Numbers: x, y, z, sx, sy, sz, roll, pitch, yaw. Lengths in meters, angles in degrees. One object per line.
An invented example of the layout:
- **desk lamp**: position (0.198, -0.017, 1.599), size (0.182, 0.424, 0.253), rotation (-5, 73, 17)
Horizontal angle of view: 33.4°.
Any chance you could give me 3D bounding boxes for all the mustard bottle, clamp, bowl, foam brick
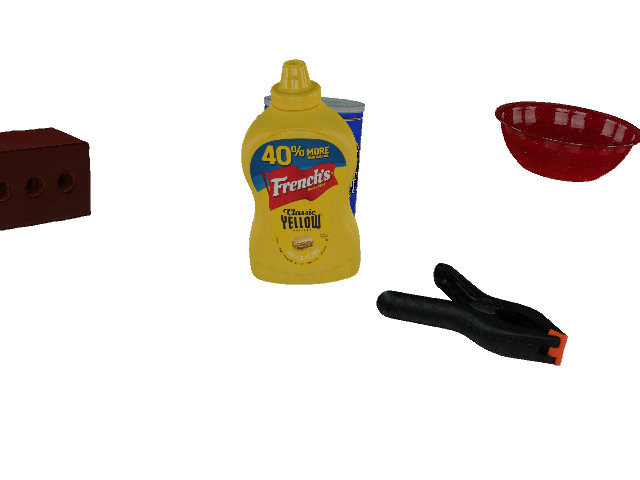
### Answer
- **mustard bottle**: position (-0.017, -0.057, 0.893), size (0.096, 0.192, 0.058), rotation (-1, 28, 4)
- **clamp**: position (0.150, 0.066, 0.992), size (0.172, 0.039, 0.120), rotation (21, 31, 21)
- **bowl**: position (0.269, -0.106, 1.179), size (0.162, 0.055, 0.162), rotation (6, 23, -3)
- **foam brick**: position (-0.199, -0.042, 0.705), size (0.078, 0.053, 0.051), rotation (-13, 25, -38)

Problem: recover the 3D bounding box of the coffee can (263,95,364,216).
- **coffee can**: position (-0.011, -0.074, 1.095), size (0.103, 0.140, 0.103), rotation (4, 12, -1)
